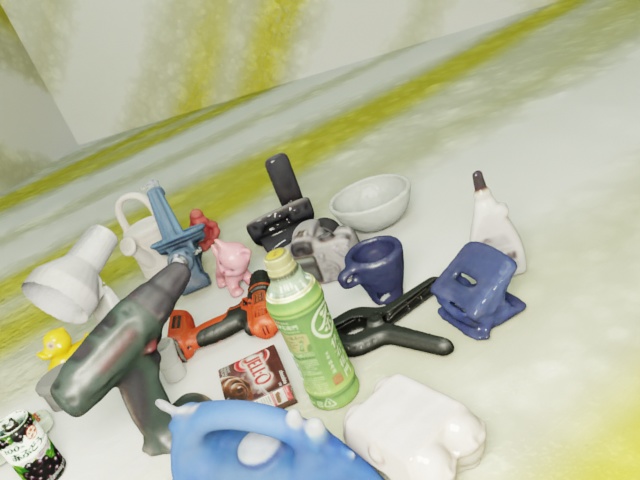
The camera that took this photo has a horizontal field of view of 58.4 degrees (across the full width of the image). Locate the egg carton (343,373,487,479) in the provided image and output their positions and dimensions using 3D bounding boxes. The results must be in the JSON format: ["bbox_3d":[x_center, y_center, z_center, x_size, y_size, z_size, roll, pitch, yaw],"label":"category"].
[{"bbox_3d":[0.096,0.207,0.609,0.107,0.069,0.149,-36,29,-28],"label":"egg carton"}]

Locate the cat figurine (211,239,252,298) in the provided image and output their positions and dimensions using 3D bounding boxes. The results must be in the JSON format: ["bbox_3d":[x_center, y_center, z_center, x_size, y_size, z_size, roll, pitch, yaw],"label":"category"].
[{"bbox_3d":[-0.170,0.040,1.086,0.067,0.118,0.127,-34,28,-25],"label":"cat figurine"}]

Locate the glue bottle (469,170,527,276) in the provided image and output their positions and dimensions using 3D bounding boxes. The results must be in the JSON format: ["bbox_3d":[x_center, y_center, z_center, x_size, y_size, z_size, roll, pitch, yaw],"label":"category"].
[{"bbox_3d":[0.246,-0.022,0.827,0.078,0.173,0.037,-15,26,14],"label":"glue bottle"}]

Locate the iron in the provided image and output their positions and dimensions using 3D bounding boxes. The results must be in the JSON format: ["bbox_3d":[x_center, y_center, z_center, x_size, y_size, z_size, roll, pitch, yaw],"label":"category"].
[{"bbox_3d":[-0.057,0.222,0.611,0.257,0.142,0.119,-8,28,25],"label":"iron"}]

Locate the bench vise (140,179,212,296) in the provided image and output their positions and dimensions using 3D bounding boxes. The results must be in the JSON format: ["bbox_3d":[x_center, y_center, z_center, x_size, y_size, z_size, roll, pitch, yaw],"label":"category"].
[{"bbox_3d":[-0.285,-0.014,1.161,0.122,0.220,0.206,-31,27,-19],"label":"bench vise"}]

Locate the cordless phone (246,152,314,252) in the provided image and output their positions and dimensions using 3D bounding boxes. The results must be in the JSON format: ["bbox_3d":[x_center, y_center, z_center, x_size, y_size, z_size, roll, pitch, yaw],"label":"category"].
[{"bbox_3d":[-0.097,-0.080,1.190,0.148,0.185,0.094,-26,26,-11],"label":"cordless phone"}]

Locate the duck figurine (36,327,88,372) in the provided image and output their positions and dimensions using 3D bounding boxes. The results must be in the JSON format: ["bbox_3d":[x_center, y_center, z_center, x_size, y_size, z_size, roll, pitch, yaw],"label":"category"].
[{"bbox_3d":[-0.457,0.196,1.033,0.077,0.086,0.105,7,37,45],"label":"duck figurine"}]

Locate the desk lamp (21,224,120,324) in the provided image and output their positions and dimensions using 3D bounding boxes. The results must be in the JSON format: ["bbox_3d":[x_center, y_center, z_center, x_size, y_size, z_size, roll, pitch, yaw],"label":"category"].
[{"bbox_3d":[-0.401,0.093,1.043,0.117,0.214,0.203,-5,30,31],"label":"desk lamp"}]

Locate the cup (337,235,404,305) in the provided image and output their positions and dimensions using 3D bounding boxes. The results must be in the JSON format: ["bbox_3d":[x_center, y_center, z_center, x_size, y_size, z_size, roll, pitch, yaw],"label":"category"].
[{"bbox_3d":[0.084,0.060,0.879,0.118,0.095,0.091,-34,28,-25],"label":"cup"}]

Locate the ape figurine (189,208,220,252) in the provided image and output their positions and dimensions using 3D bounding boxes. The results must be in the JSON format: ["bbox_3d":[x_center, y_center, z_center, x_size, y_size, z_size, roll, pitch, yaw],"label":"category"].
[{"bbox_3d":[-0.278,-0.030,1.337,0.078,0.092,0.076,-26,26,-10],"label":"ape figurine"}]

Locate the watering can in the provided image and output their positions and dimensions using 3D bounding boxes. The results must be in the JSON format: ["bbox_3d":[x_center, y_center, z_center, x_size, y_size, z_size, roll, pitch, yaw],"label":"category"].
[{"bbox_3d":[-0.381,-0.013,1.263,0.101,0.194,0.172,-23,25,-5],"label":"watering can"}]

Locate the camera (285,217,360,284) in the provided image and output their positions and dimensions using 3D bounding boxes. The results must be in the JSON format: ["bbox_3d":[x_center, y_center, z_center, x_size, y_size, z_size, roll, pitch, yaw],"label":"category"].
[{"bbox_3d":[0.010,0.004,1.041,0.143,0.101,0.137,-10,27,21],"label":"camera"}]

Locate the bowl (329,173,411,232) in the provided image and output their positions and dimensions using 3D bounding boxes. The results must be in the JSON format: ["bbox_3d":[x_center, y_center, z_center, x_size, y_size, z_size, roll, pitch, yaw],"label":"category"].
[{"bbox_3d":[0.107,-0.063,1.131,0.167,0.075,0.167,-17,26,9],"label":"bowl"}]

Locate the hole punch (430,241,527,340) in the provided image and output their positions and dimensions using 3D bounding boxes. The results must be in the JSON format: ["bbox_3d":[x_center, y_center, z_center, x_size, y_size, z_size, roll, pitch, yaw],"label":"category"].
[{"bbox_3d":[0.210,0.066,0.777,0.101,0.091,0.108,-28,26,-15],"label":"hole punch"}]

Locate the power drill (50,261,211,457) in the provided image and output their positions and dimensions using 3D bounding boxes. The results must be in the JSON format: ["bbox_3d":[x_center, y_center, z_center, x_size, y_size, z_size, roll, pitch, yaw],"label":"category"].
[{"bbox_3d":[-0.225,0.170,0.763,0.075,0.209,0.230,4,35,42],"label":"power drill"}]
